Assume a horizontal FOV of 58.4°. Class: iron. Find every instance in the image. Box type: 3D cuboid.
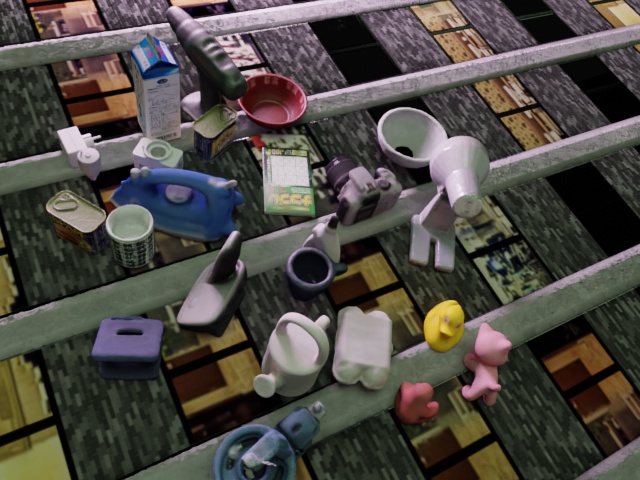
[{"bbox_3d":[-0.276,-0.090,1.091,0.258,0.141,0.118,10,56,-7],"label":"iron"}]

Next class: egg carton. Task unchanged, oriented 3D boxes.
[{"bbox_3d":[0.078,0.194,1.037,0.107,0.069,0.150,11,56,-6],"label":"egg carton"}]

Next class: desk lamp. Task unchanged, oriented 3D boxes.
[{"bbox_3d":[0.269,-0.075,1.168,0.118,0.213,0.203,12,56,-5],"label":"desk lamp"}]

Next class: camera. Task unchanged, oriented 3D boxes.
[{"bbox_3d":[0.085,-0.123,1.223,0.143,0.101,0.136,-22,65,-25],"label":"camera"}]

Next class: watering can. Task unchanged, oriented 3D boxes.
[{"bbox_3d":[-0.039,0.187,0.939,0.101,0.194,0.173,19,56,0],"label":"watering can"}]

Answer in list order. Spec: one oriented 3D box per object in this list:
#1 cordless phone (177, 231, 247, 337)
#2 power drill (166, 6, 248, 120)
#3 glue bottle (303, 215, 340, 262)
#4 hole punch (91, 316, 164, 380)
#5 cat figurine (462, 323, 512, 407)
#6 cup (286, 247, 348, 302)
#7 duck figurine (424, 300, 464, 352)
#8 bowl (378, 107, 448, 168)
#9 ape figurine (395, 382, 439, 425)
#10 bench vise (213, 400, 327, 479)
[{"bbox_3d":[-0.181,0.072,0.983,0.094,0.185,0.148,21,56,1],"label":"cordless phone"},{"bbox_3d":[-0.250,-0.353,1.225,0.229,0.208,0.076,43,59,15],"label":"power drill"},{"bbox_3d":[0.010,0.004,1.080,0.078,0.173,0.037,41,58,14],"label":"glue bottle"},{"bbox_3d":[-0.316,0.170,0.945,0.109,0.091,0.101,3,57,-11],"label":"hole punch"},{"bbox_3d":[0.311,0.223,1.045,0.067,0.117,0.128,11,56,-6],"label":"cat figurine"},{"bbox_3d":[-0.011,0.073,1.078,0.118,0.095,0.091,-4,59,-16],"label":"cup"},{"bbox_3d":[0.248,0.153,1.094,0.077,0.086,0.105,26,56,4],"label":"duck figurine"},{"bbox_3d":[0.207,-0.224,1.333,0.167,0.074,0.167,6,57,-9],"label":"bowl"},{"bbox_3d":[0.170,0.277,0.993,0.076,0.092,0.077,-28,68,-27],"label":"ape figurine"},{"bbox_3d":[-0.075,0.299,0.843,0.121,0.219,0.208,29,56,6],"label":"bench vise"}]
